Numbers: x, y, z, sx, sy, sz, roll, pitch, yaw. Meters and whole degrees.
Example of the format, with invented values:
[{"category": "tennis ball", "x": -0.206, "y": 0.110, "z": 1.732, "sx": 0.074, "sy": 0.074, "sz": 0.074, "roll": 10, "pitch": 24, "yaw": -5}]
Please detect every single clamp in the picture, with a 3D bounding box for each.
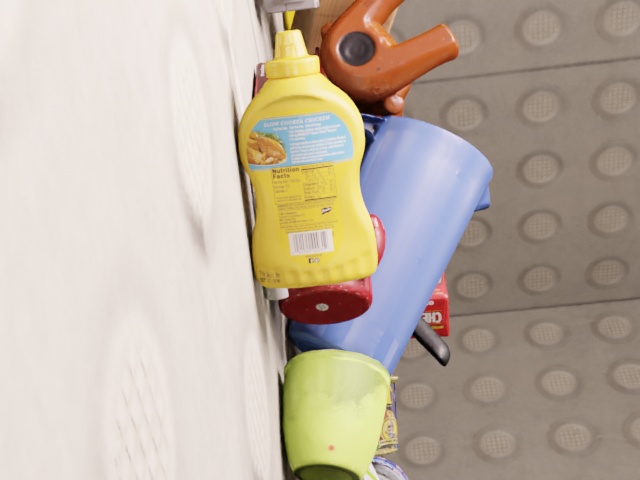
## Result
[{"category": "clamp", "x": 0.055, "y": 0.071, "z": 1.108, "sx": 0.039, "sy": 0.120, "sz": 0.171, "roll": 77, "pitch": -3, "yaw": -56}]

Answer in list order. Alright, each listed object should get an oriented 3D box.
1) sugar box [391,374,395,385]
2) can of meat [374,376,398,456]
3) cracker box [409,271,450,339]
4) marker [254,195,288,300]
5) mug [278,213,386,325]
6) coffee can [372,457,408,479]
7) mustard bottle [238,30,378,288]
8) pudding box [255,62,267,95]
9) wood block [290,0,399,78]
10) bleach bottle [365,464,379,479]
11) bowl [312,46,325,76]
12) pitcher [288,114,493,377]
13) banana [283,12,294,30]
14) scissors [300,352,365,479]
[{"category": "sugar box", "x": 0.039, "y": 0.137, "z": 1.297, "sx": 0.048, "sy": 0.093, "sz": 0.176, "roll": -92, "pitch": 174, "yaw": -45}, {"category": "can of meat", "x": 0.037, "y": 0.191, "z": 1.156, "sx": 0.058, "sy": 0.101, "sz": 0.084, "roll": -12, "pitch": -102, "yaw": 54}, {"category": "cracker box", "x": 0.059, "y": 0.023, "z": 1.234, "sx": 0.213, "sy": 0.164, "sz": 0.072, "roll": -91, "pitch": 175, "yaw": -50}, {"category": "marker", "x": -0.042, "y": -0.011, "z": 0.873, "sx": 0.020, "sy": 0.020, "sz": 0.121, "roll": -67, "pitch": 150, "yaw": -82}, {"category": "mug", "x": 0.011, "y": 0.018, "z": 0.919, "sx": 0.093, "sy": 0.117, "sz": 0.081, "roll": 23, "pitch": 53, "yaw": -42}, {"category": "coffee can", "x": 0.057, "y": 0.304, "z": 1.227, "sx": 0.140, "sy": 0.103, "sz": 0.103, "roll": 60, "pitch": 25, "yaw": -81}, {"category": "mustard bottle", "x": -0.013, "y": -0.062, "z": 0.812, "sx": 0.058, "sy": 0.096, "sz": 0.191, "roll": -73, "pitch": 157, "yaw": -76}, {"category": "pudding box", "x": -0.035, "y": -0.094, "z": 0.972, "sx": 0.090, "sy": 0.039, "sz": 0.113, "roll": -90, "pitch": 171, "yaw": -53}, {"category": "wood block", "x": 0.022, "y": -0.237, "z": 1.179, "sx": 0.206, "sy": 0.090, "sz": 0.090, "roll": 111, "pitch": -20, "yaw": -53}, {"category": "bleach bottle", "x": 0.029, "y": 0.241, "z": 0.984, "sx": 0.102, "sy": 0.068, "sz": 0.251, "roll": 49, "pitch": 6, "yaw": -12}, {"category": "bowl", "x": -0.018, "y": -0.118, "z": 1.117, "sx": 0.162, "sy": 0.055, "sz": 0.162, "roll": -6, "pitch": 90, "yaw": -86}, {"category": "pitcher", "x": 0.056, "y": 0.005, "z": 1.040, "sx": 0.242, "sy": 0.149, "sz": 0.145, "roll": -65, "pitch": 158, "yaw": -14}, {"category": "banana", "x": -0.001, "y": -0.243, "z": 1.340, "sx": 0.198, "sy": 0.070, "sz": 0.037, "roll": 53, "pitch": 13, "yaw": 24}, {"category": "scissors", "x": 0.027, "y": 0.180, "z": 1.014, "sx": 0.096, "sy": 0.016, "sz": 0.202, "roll": 45, "pitch": 8, "yaw": -39}]
